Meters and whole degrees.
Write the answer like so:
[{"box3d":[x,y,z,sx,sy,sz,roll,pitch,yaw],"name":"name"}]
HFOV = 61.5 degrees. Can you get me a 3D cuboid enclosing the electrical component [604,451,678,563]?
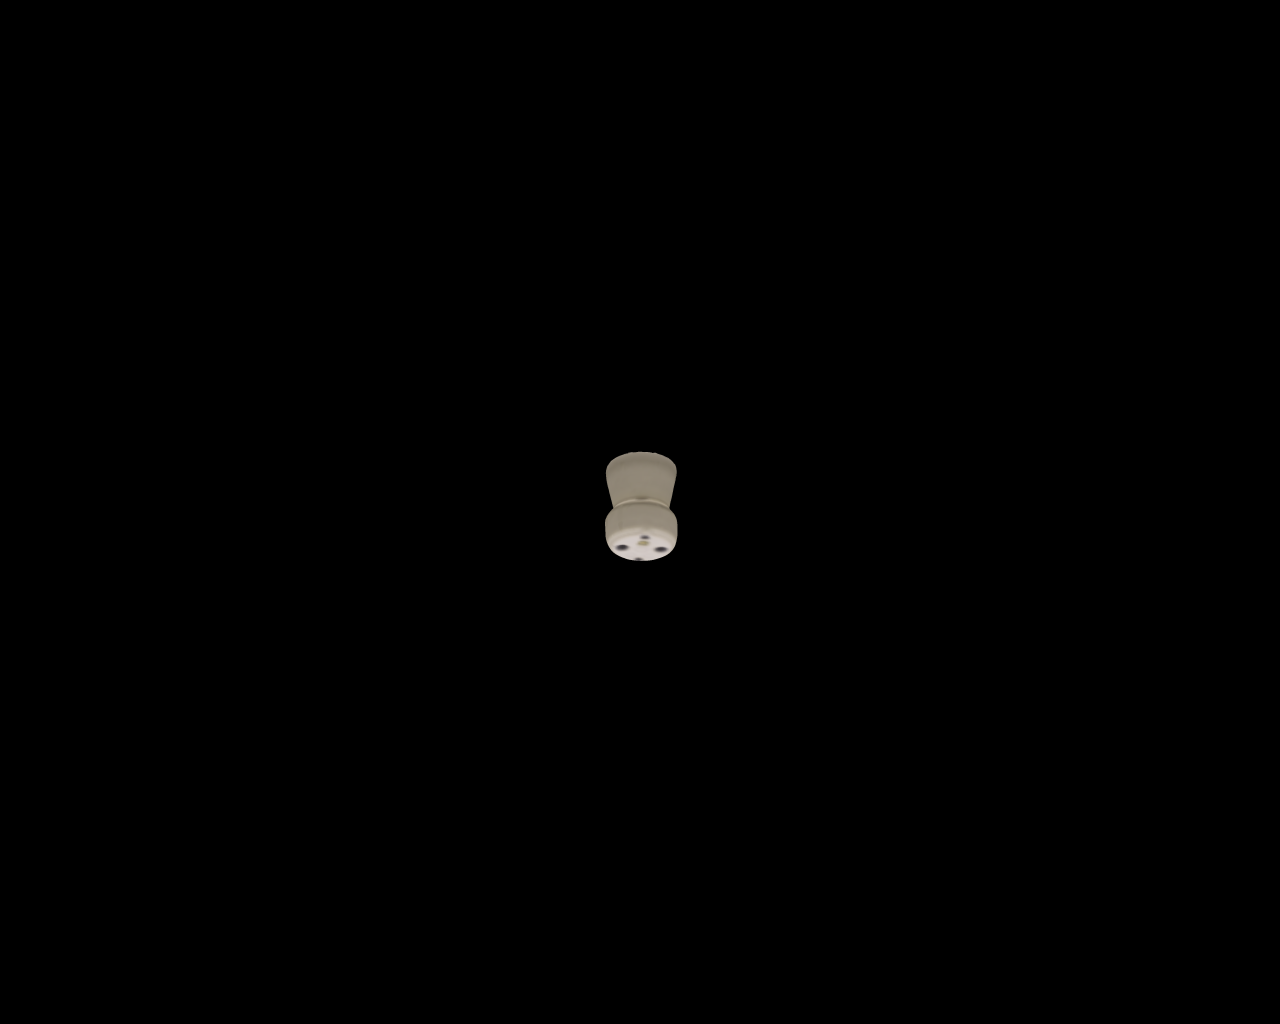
[{"box3d":[0.001,-0.003,0.650,0.045,0.055,0.044,0,-27,0],"name":"electrical component"}]
